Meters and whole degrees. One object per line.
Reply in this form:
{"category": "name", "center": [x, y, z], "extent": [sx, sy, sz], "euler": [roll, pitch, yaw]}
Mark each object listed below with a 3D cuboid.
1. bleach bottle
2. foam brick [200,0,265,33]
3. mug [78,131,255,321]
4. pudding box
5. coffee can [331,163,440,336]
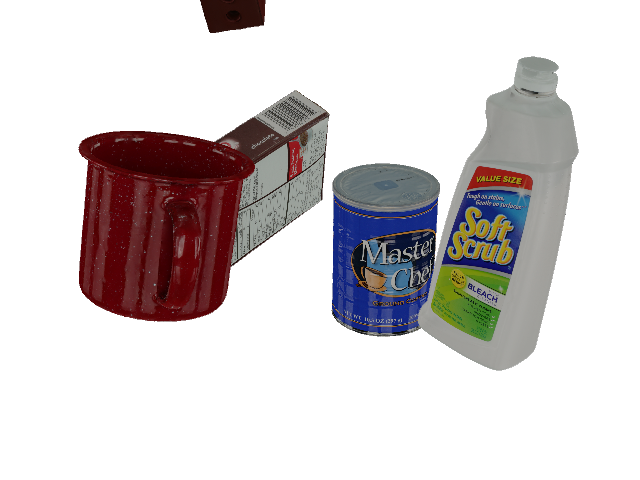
{"category": "bleach bottle", "center": [0.142, -0.024, 0.836], "extent": [0.067, 0.251, 0.103], "euler": [-24, 42, -38]}
{"category": "foam brick", "center": [-0.082, -0.233, 0.956], "extent": [0.053, 0.051, 0.078], "euler": [-8, -41, 6]}
{"category": "mug", "center": [-0.082, -0.004, 0.565], "extent": [0.093, 0.081, 0.117], "euler": [1, 20, -22]}
{"category": "pudding box", "center": [-0.044, -0.043, 0.771], "extent": [0.039, 0.090, 0.113], "euler": [36, 53, 26]}
{"category": "coffee can", "center": [0.062, 0.008, 1.047], "extent": [0.103, 0.140, 0.103], "euler": [0, 26, 0]}
